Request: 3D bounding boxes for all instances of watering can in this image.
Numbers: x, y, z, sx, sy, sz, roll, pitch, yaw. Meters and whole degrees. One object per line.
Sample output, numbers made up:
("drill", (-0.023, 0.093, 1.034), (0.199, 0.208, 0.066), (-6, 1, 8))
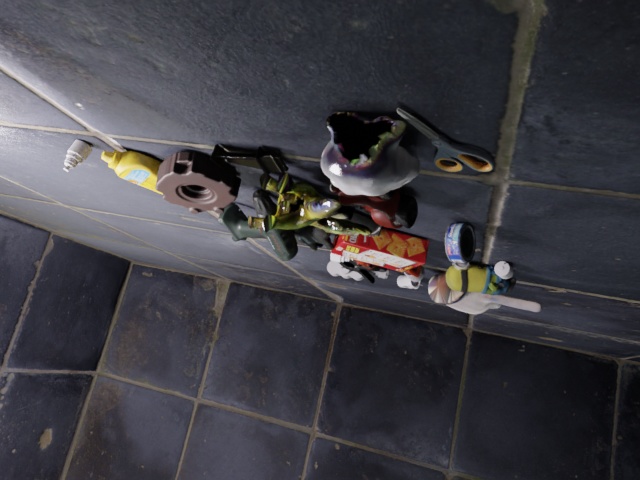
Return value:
("watering can", (0.489, 0.175, 1.612), (0.223, 0.105, 0.346), (21, -14, -29))

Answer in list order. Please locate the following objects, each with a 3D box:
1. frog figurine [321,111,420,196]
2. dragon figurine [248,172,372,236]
("frog figurine", (0.079, -0.103, 0.753), (0.137, 0.125, 0.156), (-7, -30, 19))
("dragon figurine", (0.003, -0.053, 1.062), (0.242, 0.122, 0.412), (12, 1, -33))
